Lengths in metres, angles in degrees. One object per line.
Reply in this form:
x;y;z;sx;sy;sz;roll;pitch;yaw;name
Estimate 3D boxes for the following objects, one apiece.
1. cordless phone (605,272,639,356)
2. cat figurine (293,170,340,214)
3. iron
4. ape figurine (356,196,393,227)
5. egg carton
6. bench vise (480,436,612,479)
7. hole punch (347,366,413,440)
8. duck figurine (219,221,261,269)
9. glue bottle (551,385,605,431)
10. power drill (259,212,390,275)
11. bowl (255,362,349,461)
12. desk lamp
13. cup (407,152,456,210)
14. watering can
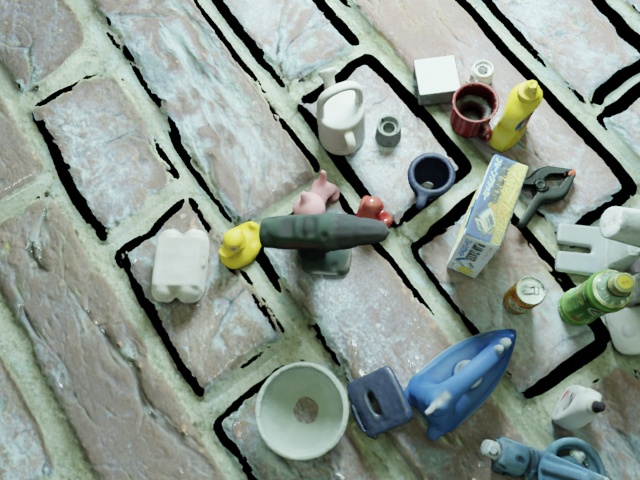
0.574;0.120;0.993;0.094;0.185;0.147;-8;72;2;cordless phone
-0.012;-0.077;1.129;0.067;0.118;0.128;21;75;10;cat figurine
0.264;0.230;1.003;0.258;0.141;0.118;-40;74;-8;iron
0.104;-0.057;1.128;0.076;0.092;0.078;-21;72;-2;ape figurine
-0.274;0.051;1.132;0.107;0.069;0.150;-1;73;4;egg carton
0.368;0.378;0.909;0.207;0.220;0.121;-1;73;4;bench vise
0.105;0.292;1.021;0.101;0.091;0.108;-24;73;-4;hole punch
-0.161;0.002;1.131;0.077;0.086;0.105;37;79;14;duck figurine
0.441;0.280;0.959;0.037;0.173;0.078;28;77;12;glue bottle
0.010;0.004;1.055;0.229;0.208;0.075;2;73;5;power drill
-0.030;0.309;1.034;0.167;0.075;0.167;-1;73;4;bowl
0.553;0.003;1.016;0.203;0.213;0.118;6;73;6;desk lamp
0.212;-0.102;1.133;0.091;0.095;0.118;19;75;10;cup
0.036;-0.261;1.142;0.101;0.194;0.172;-38;74;-8;watering can
